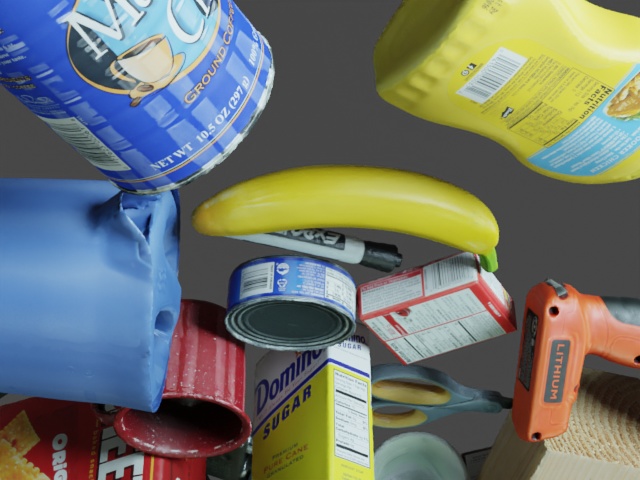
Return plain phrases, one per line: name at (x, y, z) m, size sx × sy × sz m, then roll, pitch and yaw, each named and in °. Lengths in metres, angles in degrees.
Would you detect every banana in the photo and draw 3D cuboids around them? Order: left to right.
banana at (0.026, -0.014, 0.629) m, size 0.197 × 0.037 × 0.070 m, roll 9°, pitch 128°, yaw -13°

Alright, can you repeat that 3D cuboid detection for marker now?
marker at (-0.004, 0.001, 0.669) m, size 0.121 × 0.020 × 0.020 m, roll 13°, pitch 141°, yaw -18°

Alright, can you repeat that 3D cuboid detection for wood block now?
wood block at (0.180, 0.200, 0.833) m, size 0.090 × 0.090 × 0.206 m, roll 11°, pitch 130°, yaw -5°

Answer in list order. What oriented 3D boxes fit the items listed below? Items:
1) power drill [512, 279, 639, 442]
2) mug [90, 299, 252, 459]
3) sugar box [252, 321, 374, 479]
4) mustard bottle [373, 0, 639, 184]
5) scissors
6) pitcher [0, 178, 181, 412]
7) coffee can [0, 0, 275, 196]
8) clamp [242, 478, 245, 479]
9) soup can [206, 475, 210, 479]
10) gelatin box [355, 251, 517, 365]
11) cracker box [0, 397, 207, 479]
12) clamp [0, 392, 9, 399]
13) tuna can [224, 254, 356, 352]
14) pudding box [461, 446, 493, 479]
power drill at (0.226, 0.102, 0.708) m, size 0.187 × 0.184 × 0.057 m, roll 4°, pitch -175°, yaw -3°
mug at (-0.104, 0.097, 0.741) m, size 0.117 × 0.081 × 0.093 m, roll -12°, pitch 142°, yaw 14°
sugar box at (-0.007, 0.145, 0.730) m, size 0.048 × 0.176 × 0.093 m, roll 24°, pitch 136°, yaw -31°
mustard bottle at (0.128, -0.076, 0.539) m, size 0.191 × 0.058 × 0.096 m, roll 22°, pitch 133°, yaw -27°
scissors at (0.119, 0.136, 0.855) m, size 0.201 × 0.016 × 0.096 m, roll 16°, pitch 141°, yaw -22°
pitcher at (-0.202, 0.031, 0.618) m, size 0.243 × 0.149 × 0.145 m, roll 4°, pitch -173°, yaw -1°
coffee can at (-0.099, -0.100, 0.465) m, size 0.103 × 0.103 × 0.140 m, roll -20°, pitch 139°, yaw 23°
clamp at (-0.021, 0.192, 0.906) m, size 0.120 × 0.039 × 0.171 m, roll 5°, pitch 136°, yaw -2°
soup can at (-0.114, 0.250, 0.955) m, size 0.068 × 0.068 × 0.102 m, roll -9°, pitch 142°, yaw 10°
gelatin box at (0.079, 0.046, 0.723) m, size 0.089 × 0.030 × 0.073 m, roll -19°, pitch 141°, yaw 22°
cracker box at (-0.194, 0.198, 0.806) m, size 0.214 × 0.164 × 0.072 m, roll -17°, pitch 142°, yaw 20°
clamp at (-0.291, 0.071, 0.699) m, size 0.209 × 0.164 × 0.036 m, roll -5°, pitch -175°, yaw -27°
tuna can at (-0.019, 0.042, 0.700) m, size 0.086 × 0.033 × 0.086 m, roll 2°, pitch 152°, yaw 1°
pudding box at (0.191, 0.207, 0.932) m, size 0.114 × 0.039 × 0.090 m, roll -19°, pitch 137°, yaw 18°
